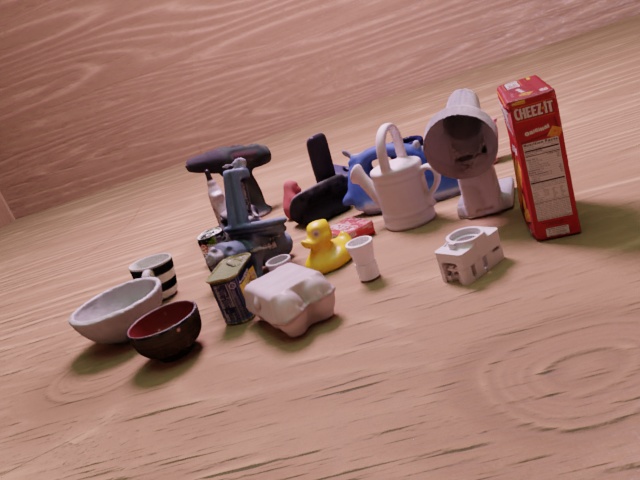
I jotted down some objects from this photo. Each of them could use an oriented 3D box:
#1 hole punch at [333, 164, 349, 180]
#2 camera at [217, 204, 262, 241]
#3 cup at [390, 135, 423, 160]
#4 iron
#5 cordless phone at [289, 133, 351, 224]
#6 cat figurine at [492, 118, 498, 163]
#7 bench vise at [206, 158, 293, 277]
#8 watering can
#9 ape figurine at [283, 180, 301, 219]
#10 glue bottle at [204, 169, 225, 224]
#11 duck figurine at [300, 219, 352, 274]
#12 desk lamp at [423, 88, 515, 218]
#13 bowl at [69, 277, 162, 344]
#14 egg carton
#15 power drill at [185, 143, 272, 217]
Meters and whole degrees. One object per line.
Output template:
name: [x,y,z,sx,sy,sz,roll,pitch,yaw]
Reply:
hole punch: [0.062,-0.155,1.423,0.101,0.091,0.108,-16,18,9]
camera: [-0.199,-0.020,1.278,0.137,0.101,0.142,-25,19,-16]
cup: [0.211,-0.197,1.389,0.091,0.095,0.117,-21,18,-5]
iron: [0.166,-0.146,1.206,0.257,0.141,0.119,-9,21,30]
cordless phone: [-0.018,-0.139,1.302,0.148,0.185,0.093,-29,20,-28]
cat figurine: [0.350,-0.225,1.291,0.127,0.118,0.067,-18,18,4]
bench vise: [-0.134,-0.031,1.047,0.121,0.220,0.207,-14,19,17]
watering can: [0.138,-0.122,1.079,0.172,0.194,0.101,-14,19,16]
ape figurine: [-0.060,-0.102,1.390,0.076,0.092,0.077,-24,19,-15]
glue bottle: [-0.253,-0.095,1.435,0.037,0.173,0.078,-25,19,-18]
duck figurine: [0.009,0.004,1.018,0.105,0.086,0.077,-30,21,-31]
desk lamp: [0.261,-0.148,0.998,0.117,0.214,0.203,-11,20,24]
bowl: [-0.348,0.135,1.015,0.167,0.075,0.167,-17,18,6]
egg carton: [-0.048,0.087,0.857,0.107,0.069,0.149,-28,20,-26]
power drill: [-0.217,-0.151,1.504,0.230,0.209,0.075,-29,20,-28]
